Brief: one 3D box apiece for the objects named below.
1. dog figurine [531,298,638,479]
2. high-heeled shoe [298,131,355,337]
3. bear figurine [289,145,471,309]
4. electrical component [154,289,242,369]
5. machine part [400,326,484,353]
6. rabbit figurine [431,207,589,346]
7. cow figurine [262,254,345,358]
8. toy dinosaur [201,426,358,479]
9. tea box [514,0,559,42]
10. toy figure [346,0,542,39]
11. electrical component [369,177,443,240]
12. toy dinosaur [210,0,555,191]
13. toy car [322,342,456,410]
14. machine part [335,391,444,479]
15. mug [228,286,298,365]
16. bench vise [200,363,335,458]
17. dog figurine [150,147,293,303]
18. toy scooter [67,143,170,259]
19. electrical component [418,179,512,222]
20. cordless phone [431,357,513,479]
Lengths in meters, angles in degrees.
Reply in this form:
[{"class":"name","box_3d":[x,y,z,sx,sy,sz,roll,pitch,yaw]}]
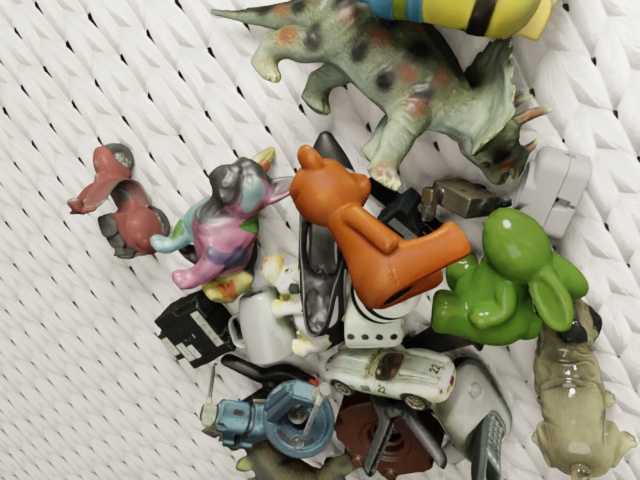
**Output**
[{"class":"dog figurine","box_3d":[0.309,0.179,0.664,0.121,0.172,0.190,-15,119,16]},{"class":"high-heeled shoe","box_3d":[-0.001,-0.002,0.690,0.086,0.145,0.248,2,120,19]},{"class":"bear figurine","box_3d":[0.053,-0.023,0.611,0.196,0.132,0.120,60,157,23]},{"class":"electrical component","box_3d":[-0.210,0.150,0.909,0.134,0.058,0.114,-26,104,31]},{"class":"machine part","box_3d":[0.183,0.133,0.761,0.139,0.039,0.084,-27,111,29]},{"class":"rabbit figurine","box_3d":[0.216,0.047,0.615,0.159,0.121,0.170,28,139,23]},{"class":"cow figurine","box_3d":[-0.018,0.090,0.795,0.098,0.068,0.167,-15,115,21]},{"class":"toy dinosaur","box_3d":[-0.001,0.434,0.905,0.472,0.198,0.105,23,127,9]},{"class":"tea box","box_3d":[0.155,-0.273,0.525,0.170,0.068,0.098,22,122,7]},{"class":"toy figure","box_3d":[0.105,-0.230,0.480,0.180,0.082,0.089,6,132,14]},{"class":"electrical component","box_3d":[0.100,-0.030,0.684,0.119,0.048,0.075,41,141,-8]},{"class":"toy dinosaur","box_3d":[0.064,-0.195,0.581,0.405,0.131,0.192,43,105,4]},{"class":"toy car","box_3d":[0.092,0.187,0.764,0.202,0.073,0.056,0,131,36]},{"class":"machine part","box_3d":[0.111,0.310,0.877,0.180,0.056,0.179,9,119,16]},{"class":"mug","box_3d":[-0.095,0.129,0.846,0.110,0.081,0.107,-6,105,30]},{"class":"bench vise","box_3d":[-0.063,0.261,0.824,0.223,0.129,0.240,25,141,-11]},{"class":"dog figurine","box_3d":[-0.112,-0.022,0.747,0.219,0.191,0.109,-42,56,11]},{"class":"toy scooter","box_3d":[-0.300,-0.042,0.789,0.075,0.135,0.183,-8,116,23]},{"class":"electrical component","box_3d":[0.166,-0.044,0.636,0.078,0.102,0.045,37,126,41]},{"class":"cordless phone","box_3d":[0.203,0.268,0.738,0.089,0.184,0.146,-26,107,26]}]
